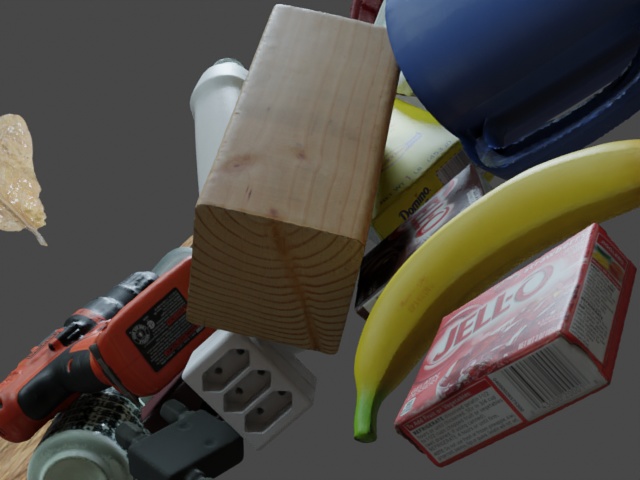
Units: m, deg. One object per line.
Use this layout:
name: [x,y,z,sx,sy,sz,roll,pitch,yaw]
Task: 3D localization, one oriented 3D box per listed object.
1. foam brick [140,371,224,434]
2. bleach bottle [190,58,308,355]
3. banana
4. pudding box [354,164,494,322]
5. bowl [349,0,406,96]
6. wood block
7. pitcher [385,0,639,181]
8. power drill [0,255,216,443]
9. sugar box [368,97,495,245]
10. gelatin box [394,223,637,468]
foam brick: [-0.075,0.109,0.713,0.078,0.053,0.051,-46,9,-6]
bleach bottle: [-0.049,-0.042,0.769,0.068,0.102,0.251,-25,44,12]
banana: [0.081,0.012,0.500,0.198,0.037,0.070,-44,49,15]
pudding box: [0.065,0.007,0.593,0.090,0.039,0.113,-43,9,12]
bowl: [0.106,-0.187,0.899,0.162,0.162,0.055,-42,-33,14]
wood block: [-0.009,-0.044,0.639,0.206,0.090,0.091,-76,-1,-48]
pitcher: [0.165,-0.149,0.616,0.243,0.149,0.144,-29,4,43]
power drill: [-0.141,0.069,0.775,0.188,0.057,0.184,-24,18,50]
sugar box: [0.042,-0.056,0.769,0.093,0.048,0.176,-42,32,-6]
gelatin box: [0.076,0.041,0.416,0.089,0.030,0.073,-37,12,39]
